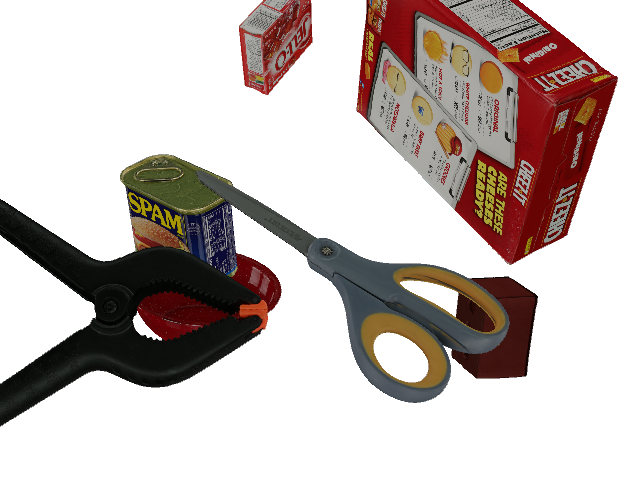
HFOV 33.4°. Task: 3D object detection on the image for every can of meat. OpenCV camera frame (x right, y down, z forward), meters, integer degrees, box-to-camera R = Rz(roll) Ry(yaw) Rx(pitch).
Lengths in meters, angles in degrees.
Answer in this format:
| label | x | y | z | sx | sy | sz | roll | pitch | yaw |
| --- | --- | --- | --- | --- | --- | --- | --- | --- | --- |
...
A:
| label | x | y | z | sx | sy | sz | roll | pitch | yaw |
| --- | --- | --- | --- | --- | --- | --- | --- | --- | --- |
| can of meat | -0.119 | -0.015 | 0.909 | 0.102 | 0.084 | 0.057 | 25 | 42 | 35 |

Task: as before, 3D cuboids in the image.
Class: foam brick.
| label | x | y | z | sx | sy | sz | roll | pitch | yaw |
| --- | --- | --- | --- | --- | --- | --- | --- | --- | --- |
| foam brick | 0.152 | 0.076 | 0.941 | 0.051 | 0.078 | 0.053 | -3 | 18 | -20 |

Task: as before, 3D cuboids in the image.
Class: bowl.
| label | x | y | z | sx | sy | sz | roll | pitch | yaw |
| --- | --- | --- | --- | --- | --- | --- | --- | --- | --- |
| bowl | -0.123 | 0.067 | 1.103 | 0.162 | 0.055 | 0.162 | 5 | 27 | -3 |

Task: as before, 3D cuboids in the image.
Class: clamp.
| label | x | y | z | sx | sy | sz | roll | pitch | yaw |
| --- | --- | --- | --- | --- | --- | --- | --- | --- | --- |
| clamp | -0.141 | 0.040 | 0.702 | 0.210 | 0.164 | 0.036 | -6 | -20 | -4 |

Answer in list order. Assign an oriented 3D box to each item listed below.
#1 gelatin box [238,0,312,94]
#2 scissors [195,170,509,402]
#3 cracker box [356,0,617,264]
| label | x | y | z | sx | sy | sz | roll | pitch | yaw |
| --- | --- | --- | --- | --- | --- | --- | --- | --- | --- |
| gelatin box | -0.040 | -0.193 | 1.003 | 0.030 | 0.089 | 0.073 | 24 | -35 | 19 |
| scissors | 0.002 | 0.025 | 0.585 | 0.202 | 0.096 | 0.016 | 21 | -40 | 10 |
| cracker box | 0.119 | -0.113 | 0.834 | 0.072 | 0.164 | 0.214 | -25 | 54 | -24 |
